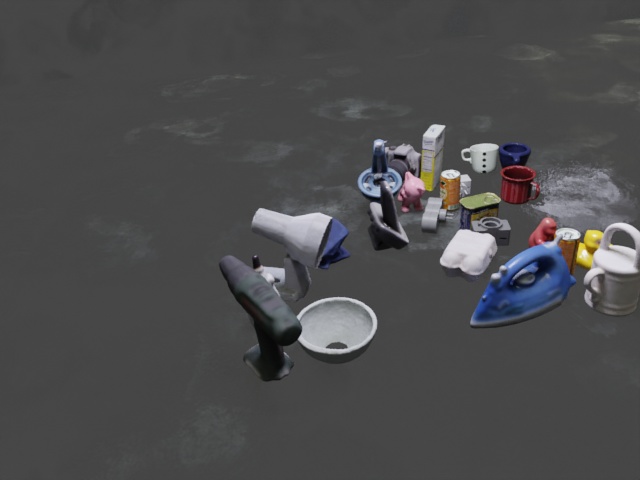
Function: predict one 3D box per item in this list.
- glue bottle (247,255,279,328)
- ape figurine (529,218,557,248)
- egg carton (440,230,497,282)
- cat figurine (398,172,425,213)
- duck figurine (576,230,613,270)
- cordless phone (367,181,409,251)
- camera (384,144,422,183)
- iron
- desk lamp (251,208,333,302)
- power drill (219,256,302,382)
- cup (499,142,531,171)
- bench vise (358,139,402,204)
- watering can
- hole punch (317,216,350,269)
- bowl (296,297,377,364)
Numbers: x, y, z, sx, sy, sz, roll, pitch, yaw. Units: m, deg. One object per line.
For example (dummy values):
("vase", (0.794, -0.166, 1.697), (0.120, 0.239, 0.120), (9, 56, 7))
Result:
("glue bottle", (-0.124, 0.104, 1.214), (0.078, 0.173, 0.037), (-18, 34, -19))
("ape figurine", (0.544, -0.010, 1.377), (0.078, 0.092, 0.075), (-26, 38, -29))
("egg carton", (0.353, 0.035, 1.354), (0.107, 0.069, 0.150), (13, 37, 27))
("cat figurine", (0.256, -0.144, 1.603), (0.067, 0.118, 0.127), (-6, 32, -1))
("duck figurine", (0.629, 0.016, 1.330), (0.078, 0.086, 0.104), (-27, 38, -30))
("cordless phone", (0.169, -0.080, 1.451), (0.094, 0.185, 0.147), (-10, 33, -7))
("camera", (0.230, -0.232, 1.761), (0.142, 0.101, 0.137), (14, 37, 27))
("iron", (0.419, 0.083, 1.201), (0.259, 0.142, 0.118), (-21, 36, -24))
("desk lamp", (-0.069, 0.030, 1.286), (0.202, 0.214, 0.118), (5, 34, 16))
("power drill", (-0.115, 0.158, 1.096), (0.076, 0.209, 0.228), (-27, 38, -30))
("cup", (0.579, -0.227, 1.710), (0.091, 0.095, 0.118), (1, 33, 10))
("bench vise", (0.155, -0.193, 1.599), (0.121, 0.220, 0.207), (-11, 33, -9))
("watering can", (0.617, 0.049, 1.178), (0.100, 0.194, 0.173), (25, 43, 38))
("hole punch", (0.013, 0.005, 1.428), (0.101, 0.091, 0.108), (-23, 36, -25))
("bowl", (0.032, 0.193, 1.145), (0.167, 0.075, 0.167), (-4, 32, 3))
